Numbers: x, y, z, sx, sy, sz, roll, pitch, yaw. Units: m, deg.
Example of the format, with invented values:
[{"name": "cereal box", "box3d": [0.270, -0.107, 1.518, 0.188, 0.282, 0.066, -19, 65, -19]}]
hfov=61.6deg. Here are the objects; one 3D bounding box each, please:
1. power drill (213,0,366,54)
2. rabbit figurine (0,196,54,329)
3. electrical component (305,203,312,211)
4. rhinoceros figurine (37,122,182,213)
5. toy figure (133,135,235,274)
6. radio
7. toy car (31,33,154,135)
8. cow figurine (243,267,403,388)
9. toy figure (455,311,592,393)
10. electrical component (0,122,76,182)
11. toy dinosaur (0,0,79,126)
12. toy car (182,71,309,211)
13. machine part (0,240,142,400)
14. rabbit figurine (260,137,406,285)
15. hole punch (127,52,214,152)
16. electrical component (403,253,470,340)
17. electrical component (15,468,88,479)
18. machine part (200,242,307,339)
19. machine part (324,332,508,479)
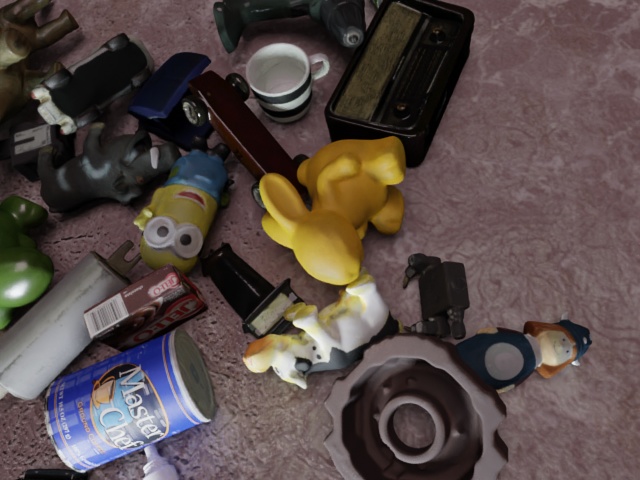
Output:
[{"name": "power drill", "box3d": [-0.041, -0.325, 0.757, 0.207, 0.085, 0.232, -11, 48, 13]}, {"name": "rabbit figurine", "box3d": [-0.390, 0.029, 0.637, 0.170, 0.121, 0.159, 28, 90, 33]}, {"name": "electrical component", "box3d": [-0.001, -0.002, 0.663, 0.063, 0.021, 0.094, -41, 65, -12]}, {"name": "rhinoceros figurine", "box3d": [-0.279, -0.093, 0.713, 0.190, 0.073, 0.112, -18, 64, 0]}, {"name": "toy figure", "box3d": [-0.162, -0.040, 0.671, 0.082, 0.089, 0.180, 8, 59, 8]}, {"name": "radio", "box3d": [0.110, -0.214, 0.713, 0.131, 0.073, 0.229, 20, 71, 16]}, {"name": "toy car", "box3d": [-0.307, -0.218, 0.741, 0.056, 0.073, 0.202, -8, 35, 38]}, {"name": "cow figurine", "box3d": [0.004, 0.110, 0.586, 0.167, 0.068, 0.098, -32, 101, -5]}, {"name": "toy figure", "box3d": [0.214, 0.119, 0.563, 0.155, 0.064, 0.058, -14, 20, 2]}, {"name": "electrical component", "box3d": [-0.409, -0.124, 0.758, 0.119, 0.047, 0.075, -21, 65, -1]}, {"name": "toy dinosaur", "box3d": [-0.464, -0.226, 0.763, 0.199, 0.105, 0.472, -20, 47, 16]}, {"name": "toy car", "box3d": [-0.090, -0.125, 0.680, 0.202, 0.053, 0.089, 49, 61, 0]}, {"name": "machine part", "box3d": [-0.300, 0.098, 0.630, 0.079, 0.079, 0.243, 36, 76, 20]}, {"name": "rabbit figurine", "box3d": [0.013, -0.032, 0.589, 0.162, 0.121, 0.173, 12, 53, 3]}, {"name": "hole punch", "box3d": [-0.202, -0.202, 0.745, 0.116, 0.092, 0.142, 26, 76, 21]}, {"name": "electrical component", "box3d": [0.125, 0.062, 0.595, 0.045, 0.078, 0.102, 6, 71, -16]}, {"name": "electrical component", "box3d": [-0.283, 0.305, 0.547, 0.115, 0.058, 0.134, 1, 66, 6]}, {"name": "machine part", "box3d": [-0.084, 0.060, 0.640, 0.139, 0.039, 0.084, 38, 85, 19]}, {"name": "machine part", "box3d": [0.092, 0.181, 0.525, 0.180, 0.056, 0.179, -4, 81, 22]}]
